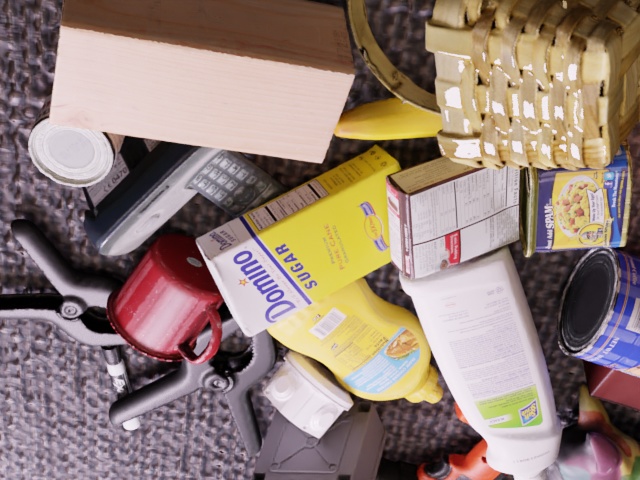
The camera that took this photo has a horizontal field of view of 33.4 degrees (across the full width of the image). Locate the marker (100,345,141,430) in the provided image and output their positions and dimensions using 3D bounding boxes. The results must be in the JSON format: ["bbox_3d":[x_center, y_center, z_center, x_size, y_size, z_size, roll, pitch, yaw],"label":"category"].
[{"bbox_3d":[-0.202,0.145,1.083,0.020,0.020,0.121,-2,128,5],"label":"marker"}]

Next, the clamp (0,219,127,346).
[{"bbox_3d":[-0.243,0.060,1.007,0.171,0.039,0.120,35,123,-22],"label":"clamp"}]

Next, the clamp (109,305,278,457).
[{"bbox_3d":[-0.111,0.131,1.050,0.164,0.036,0.210,11,126,-16],"label":"clamp"}]

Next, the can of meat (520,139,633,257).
[{"bbox_3d":[0.211,-0.038,0.889,0.084,0.057,0.102,-4,128,4],"label":"can of meat"}]

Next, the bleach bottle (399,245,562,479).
[{"bbox_3d":[0.156,0.125,0.974,0.103,0.068,0.251,-15,110,10],"label":"bleach bottle"}]

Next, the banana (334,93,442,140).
[{"bbox_3d":[0.111,-0.097,0.844,0.198,0.069,0.037,3,104,13],"label":"banana"}]

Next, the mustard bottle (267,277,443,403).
[{"bbox_3d":[0.047,0.098,1.003,0.191,0.058,0.096,39,107,-24],"label":"mustard bottle"}]

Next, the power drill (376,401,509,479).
[{"bbox_3d":[0.136,0.221,1.097,0.184,0.057,0.188,20,128,-11],"label":"power drill"}]

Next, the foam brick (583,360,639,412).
[{"bbox_3d":[0.298,0.124,1.012,0.078,0.053,0.051,18,127,-11],"label":"foam brick"}]

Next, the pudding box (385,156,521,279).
[{"bbox_3d":[0.113,-0.026,0.888,0.113,0.039,0.090,-21,127,-19],"label":"pudding box"}]

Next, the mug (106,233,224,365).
[{"bbox_3d":[-0.126,0.057,0.954,0.093,0.117,0.082,0,135,-49],"label":"mug"}]

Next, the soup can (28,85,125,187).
[{"bbox_3d":[-0.184,-0.097,0.841,0.068,0.102,0.068,2,128,2],"label":"soup can"}]

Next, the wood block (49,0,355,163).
[{"bbox_3d":[-0.088,-0.131,0.789,0.206,0.090,0.091,7,135,-15],"label":"wood block"}]

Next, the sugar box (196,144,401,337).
[{"bbox_3d":[-0.006,0.001,0.897,0.176,0.048,0.093,-30,126,-9],"label":"sugar box"}]

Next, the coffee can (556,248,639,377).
[{"bbox_3d":[0.296,0.073,0.940,0.140,0.102,0.103,18,127,-10],"label":"coffee can"}]
